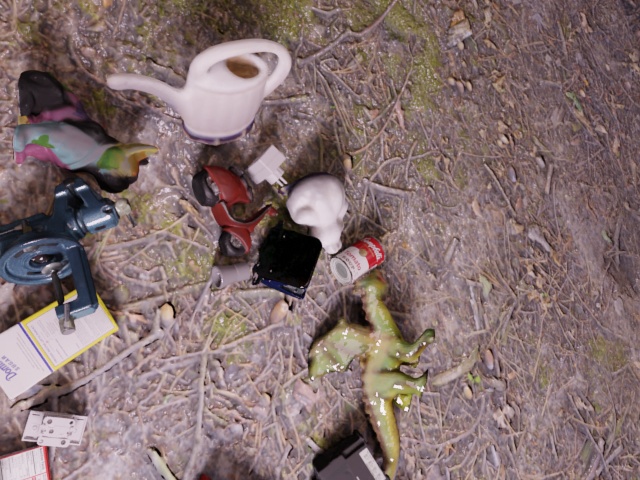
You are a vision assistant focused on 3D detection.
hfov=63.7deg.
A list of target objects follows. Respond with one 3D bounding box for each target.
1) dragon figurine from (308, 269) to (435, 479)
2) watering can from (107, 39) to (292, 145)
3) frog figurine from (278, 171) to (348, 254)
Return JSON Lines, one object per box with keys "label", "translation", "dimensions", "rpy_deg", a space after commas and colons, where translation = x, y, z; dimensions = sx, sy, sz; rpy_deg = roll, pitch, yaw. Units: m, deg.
{"label": "dragon figurine", "translation": [0.090, 0.262, 1.033], "dimensions": [0.242, 0.121, 0.415], "rpy_deg": [17, 78, -5]}
{"label": "watering can", "translation": [-0.208, -0.262, 0.929], "dimensions": [0.351, 0.220, 0.105], "rpy_deg": [-23, 71, -30]}
{"label": "frog figurine", "translation": [0.003, -0.053, 1.044], "dimensions": [0.138, 0.121, 0.161], "rpy_deg": [-5, 67, -49]}
